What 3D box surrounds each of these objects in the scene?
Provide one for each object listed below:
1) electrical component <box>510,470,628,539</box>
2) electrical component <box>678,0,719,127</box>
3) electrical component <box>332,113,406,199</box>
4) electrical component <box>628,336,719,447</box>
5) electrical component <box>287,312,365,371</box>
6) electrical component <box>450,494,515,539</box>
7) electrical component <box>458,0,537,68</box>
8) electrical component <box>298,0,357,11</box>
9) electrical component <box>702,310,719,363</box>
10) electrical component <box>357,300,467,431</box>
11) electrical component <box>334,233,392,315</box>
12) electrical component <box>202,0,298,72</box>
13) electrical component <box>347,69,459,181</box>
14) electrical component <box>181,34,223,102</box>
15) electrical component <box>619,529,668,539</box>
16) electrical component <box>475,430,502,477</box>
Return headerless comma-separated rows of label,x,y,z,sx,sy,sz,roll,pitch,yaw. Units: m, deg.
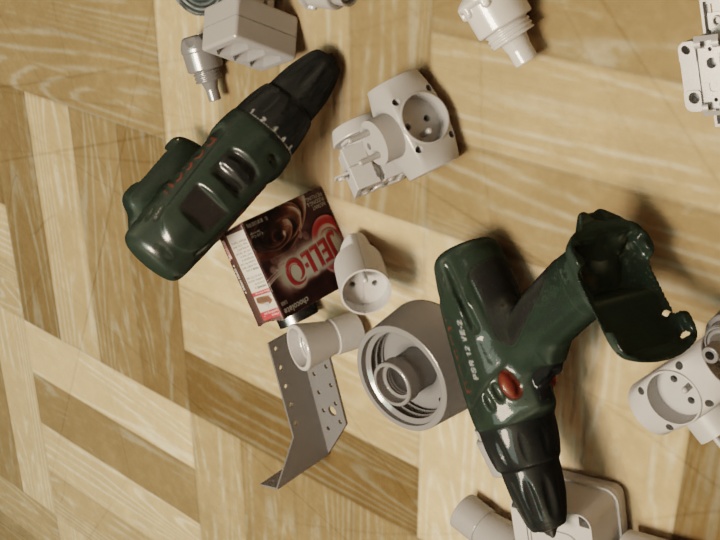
electrical component,0.175,0.226,0.879,0.078,0.057,0.113,7,115,42
electrical component,0.224,-0.124,0.649,0.042,0.064,0.081,2,112,44
electrical component,0.006,-0.095,0.880,0.048,0.066,0.055,121,126,-81
electrical component,0.242,0.096,0.757,0.079,0.044,0.077,53,137,10
electrical component,-0.029,0.062,0.984,0.044,0.065,0.044,39,137,49
electrical component,0.113,0.230,0.954,0.065,0.044,0.044,34,131,33
electrical component,0.102,-0.173,0.756,0.048,0.048,0.062,-26,99,47
electrical component,-0.017,-0.225,0.844,0.062,0.048,0.048,17,122,29
electrical component,0.246,0.045,0.715,0.035,0.061,0.035,21,124,35
electrical component,0.046,0.087,0.930,0.108,0.060,0.108,21,124,35
electrical component,0.000,0.000,0.928,0.081,0.043,0.043,-105,14,-62
electrical component,-0.092,-0.217,0.909,0.047,0.066,0.076,-8,75,45
electrical component,0.027,-0.106,0.836,0.077,0.079,0.044,64,156,-2
electrical component,-0.142,-0.186,0.990,0.035,0.035,0.061,1,112,44
electrical component,0.243,0.248,0.836,0.077,0.043,0.079,8,116,41
electrical component,0.116,0.137,0.903,0.040,0.040,0.078,-24,93,47
